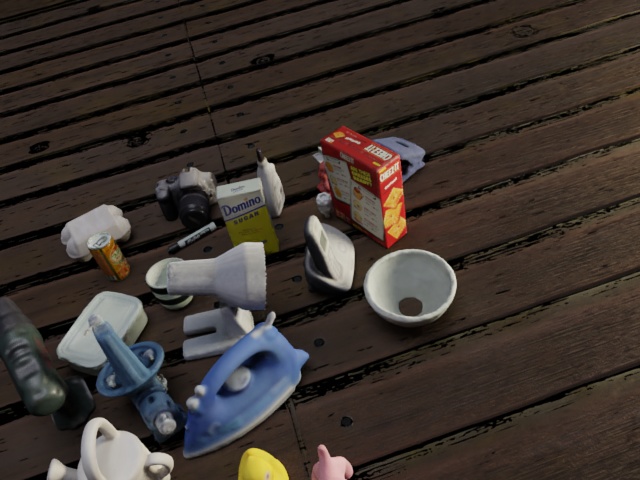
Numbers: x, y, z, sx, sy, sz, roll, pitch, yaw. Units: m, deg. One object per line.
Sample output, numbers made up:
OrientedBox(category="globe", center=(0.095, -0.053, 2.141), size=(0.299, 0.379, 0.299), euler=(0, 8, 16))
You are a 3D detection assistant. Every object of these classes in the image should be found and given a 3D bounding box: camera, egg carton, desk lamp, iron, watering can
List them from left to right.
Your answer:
OrientedBox(category="egg carton", center=(-0.515, -0.016, 1.319), size=(0.150, 0.069, 0.107), euler=(-31, 48, -18))
OrientedBox(category="watering can", center=(-0.310, 0.338, 0.843), size=(0.173, 0.194, 0.100), euler=(-26, 47, -13))
OrientedBox(category="camera", center=(-0.310, -0.094, 1.328), size=(0.143, 0.101, 0.136), euler=(-13, 45, 0))
OrientedBox(category="desk lamp", center=(-0.176, 0.106, 1.025), size=(0.203, 0.214, 0.117), euler=(-13, 45, 0))
OrientedBox(category="iron", center=(-0.143, 0.235, 0.944), size=(0.118, 0.142, 0.259), euler=(29, 58, 34))

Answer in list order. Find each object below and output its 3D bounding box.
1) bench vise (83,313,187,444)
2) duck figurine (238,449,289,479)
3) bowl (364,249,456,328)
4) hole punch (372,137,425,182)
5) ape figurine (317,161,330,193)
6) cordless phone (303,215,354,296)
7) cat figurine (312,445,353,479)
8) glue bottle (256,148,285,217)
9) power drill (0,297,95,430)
OrientedBox(category="bench vise", center=(-0.293, 0.217, 0.939), size=(0.206, 0.220, 0.122), euler=(21, 54, 29))
OrientedBox(category="duck figurine", center=(-0.092, 0.353, 0.857), size=(0.077, 0.086, 0.104), euler=(-25, 46, -12))
OrientedBox(category="bowl", center=(0.166, 0.101, 1.054), size=(0.167, 0.075, 0.167), euler=(-6, 46, 7))
OrientedBox(category="hole punch", center=(0.180, -0.204, 1.334), size=(0.101, 0.091, 0.108), euler=(-39, 51, -24))
OrientedBox(category="ape figurine", center=(0.022, -0.147, 1.312), size=(0.076, 0.092, 0.078), euler=(-2, 46, 11))
OrientedBox(category="cordless phone", center=(0.010, 0.004, 1.103), size=(0.094, 0.185, 0.147), euler=(-4, 46, 9))
OrientedBox(category="cat figurine", center=(0.019, 0.354, 0.810), size=(0.067, 0.118, 0.127), euler=(-16, 45, -3))
OrientedBox(category="glue bottle", center=(-0.116, -0.135, 1.274), size=(0.037, 0.173, 0.078), euler=(2, 47, 14))
OrientedBox(category="power drill", center=(-0.475, 0.226, 0.978), size=(0.076, 0.209, 0.228), euler=(-33, 49, -19))
